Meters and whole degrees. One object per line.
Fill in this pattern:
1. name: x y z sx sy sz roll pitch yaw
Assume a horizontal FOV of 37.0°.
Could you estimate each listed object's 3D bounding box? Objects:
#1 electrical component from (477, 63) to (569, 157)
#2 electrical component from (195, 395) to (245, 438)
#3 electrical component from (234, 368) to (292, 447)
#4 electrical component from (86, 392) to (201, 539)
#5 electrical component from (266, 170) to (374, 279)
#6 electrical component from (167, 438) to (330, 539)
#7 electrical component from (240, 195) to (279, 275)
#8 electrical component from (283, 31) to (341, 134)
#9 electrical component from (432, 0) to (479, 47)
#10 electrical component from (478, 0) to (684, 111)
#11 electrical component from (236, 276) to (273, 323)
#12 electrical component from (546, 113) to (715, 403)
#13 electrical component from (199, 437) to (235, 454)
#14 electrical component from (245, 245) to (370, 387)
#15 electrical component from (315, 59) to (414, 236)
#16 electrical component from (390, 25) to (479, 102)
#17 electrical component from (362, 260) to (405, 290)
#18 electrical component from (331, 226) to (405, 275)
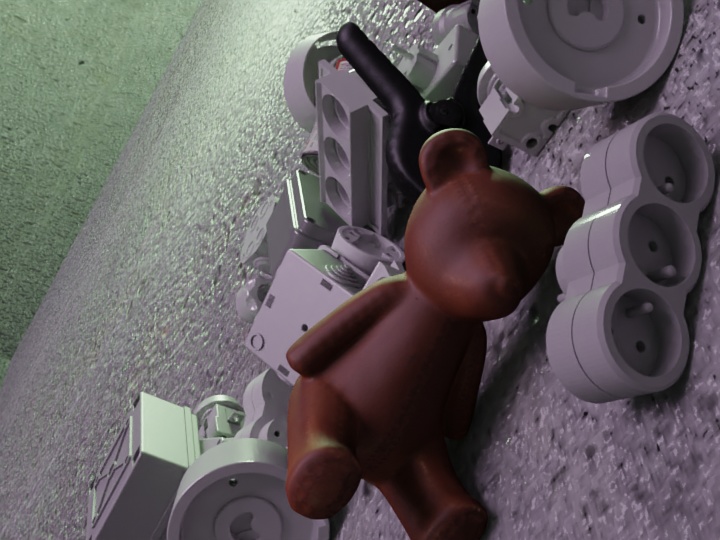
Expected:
1. electrical component: 0.104 -0.111 0.696 0.066 0.048 0.055 -56 29 25
2. electrical component: -0.127 0.147 0.982 0.066 0.048 0.055 -56 29 24
3. electrical component: -0.061 0.132 0.818 0.074 0.052 0.138 -37 34 52
4. electrical component: -0.181 0.175 0.892 0.108 0.056 0.108 -60 20 14
5. electrical component: -0.030 -0.027 0.892 0.057 0.078 0.113 -60 20 22
6. electrical component: -0.078 0.168 0.744 0.108 0.108 0.060 -61 14 11
7. electrical component: -0.079 -0.031 1.062 0.080 0.051 0.080 -52 24 34
8. electrical component: -0.025 -0.181 1.040 0.064 0.099 0.099 -1 66 62
9. electrical component: 0.086 -0.194 0.851 0.046 0.040 0.040 -8 60 61
10. electrical component: 0.119 -0.142 0.607 0.108 0.108 0.060 -68 14 -9
11. electrical component: -0.102 0.033 1.058 0.062 0.043 0.043 -36 34 57
12. electrical component: 0.119 -0.002 0.514 0.074 0.052 0.138 -29 41 59
13. electrical component: -0.116 0.183 0.893 0.113 0.057 0.078 -21 47 63
14. electrical component: -0.026 0.040 0.768 0.100 0.048 0.099 35 109 28
15. electrical component: 0.006 -0.097 0.823 0.078 0.063 0.121 45 152 33
16. electrical component: 0.051 -0.149 0.830 0.083 0.076 0.047 -46 27 44
17. electrical component: 0.013 0.065 0.691 0.121 0.063 0.078 -60 20 16
18. electrical component: 0.000 0.000 0.815 0.055 0.055 0.047 -109 40 -63
